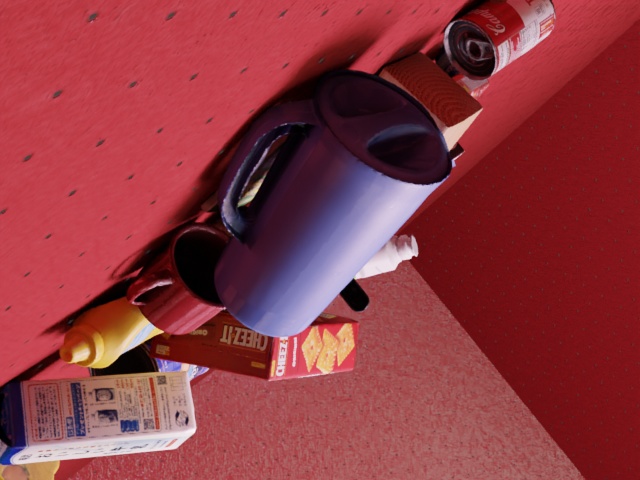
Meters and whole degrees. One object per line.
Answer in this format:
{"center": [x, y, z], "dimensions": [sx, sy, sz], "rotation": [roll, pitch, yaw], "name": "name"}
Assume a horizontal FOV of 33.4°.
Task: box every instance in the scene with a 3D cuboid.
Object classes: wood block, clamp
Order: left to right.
{"center": [-0.008, 0.001, 1.221], "dimensions": [0.039, 0.172, 0.120], "rotation": [-37, 153, -10], "name": "clamp"}
{"center": [0.064, -0.083, 1.111], "dimensions": [0.090, 0.091, 0.206], "rotation": [-33, 163, -53], "name": "wood block"}

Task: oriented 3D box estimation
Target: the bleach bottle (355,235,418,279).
{"center": [0.003, 0.031, 1.368], "dimensions": [0.251, 0.068, 0.102], "rotation": [-11, 169, 18], "name": "bleach bottle"}

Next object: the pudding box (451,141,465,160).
{"center": [0.119, -0.120, 1.353], "dimensions": [0.113, 0.090, 0.039], "rotation": [-34, 174, -39], "name": "pudding box"}

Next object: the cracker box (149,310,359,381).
{"center": [-0.073, 0.117, 1.275], "dimensions": [0.164, 0.072, 0.213], "rotation": [7, 179, 28], "name": "cracker box"}

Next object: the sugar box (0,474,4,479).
{"center": [-0.340, 0.274, 1.096], "dimensions": [0.048, 0.176, 0.093], "rotation": [-37, 174, -31], "name": "sugar box"}

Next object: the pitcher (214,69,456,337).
{"center": [-0.009, -0.025, 0.944], "dimensions": [0.243, 0.149, 0.144], "rotation": [-53, 176, 37], "name": "pitcher"}

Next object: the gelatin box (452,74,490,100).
{"center": [0.138, -0.144, 1.175], "dimensions": [0.073, 0.030, 0.089], "rotation": [-32, 167, -50], "name": "gelatin box"}

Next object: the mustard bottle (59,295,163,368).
{"center": [-0.199, 0.085, 1.093], "dimensions": [0.096, 0.058, 0.191], "rotation": [-36, 177, 30], "name": "mustard bottle"}

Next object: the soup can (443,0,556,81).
{"center": [0.185, -0.216, 1.095], "dimensions": [0.102, 0.068, 0.069], "rotation": [-36, 174, -28], "name": "soup can"}

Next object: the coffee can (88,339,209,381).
{"center": [-0.203, 0.142, 1.320], "dimensions": [0.103, 0.103, 0.140], "rotation": [-41, 174, 27], "name": "coffee can"}

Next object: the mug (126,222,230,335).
{"center": [-0.136, 0.043, 1.037], "dimensions": [0.117, 0.093, 0.082], "rotation": [-12, 161, -47], "name": "mug"}

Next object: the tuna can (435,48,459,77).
{"center": [0.171, -0.215, 1.195], "dimensions": [0.086, 0.034, 0.086], "rotation": [-38, 175, -4], "name": "tuna can"}
